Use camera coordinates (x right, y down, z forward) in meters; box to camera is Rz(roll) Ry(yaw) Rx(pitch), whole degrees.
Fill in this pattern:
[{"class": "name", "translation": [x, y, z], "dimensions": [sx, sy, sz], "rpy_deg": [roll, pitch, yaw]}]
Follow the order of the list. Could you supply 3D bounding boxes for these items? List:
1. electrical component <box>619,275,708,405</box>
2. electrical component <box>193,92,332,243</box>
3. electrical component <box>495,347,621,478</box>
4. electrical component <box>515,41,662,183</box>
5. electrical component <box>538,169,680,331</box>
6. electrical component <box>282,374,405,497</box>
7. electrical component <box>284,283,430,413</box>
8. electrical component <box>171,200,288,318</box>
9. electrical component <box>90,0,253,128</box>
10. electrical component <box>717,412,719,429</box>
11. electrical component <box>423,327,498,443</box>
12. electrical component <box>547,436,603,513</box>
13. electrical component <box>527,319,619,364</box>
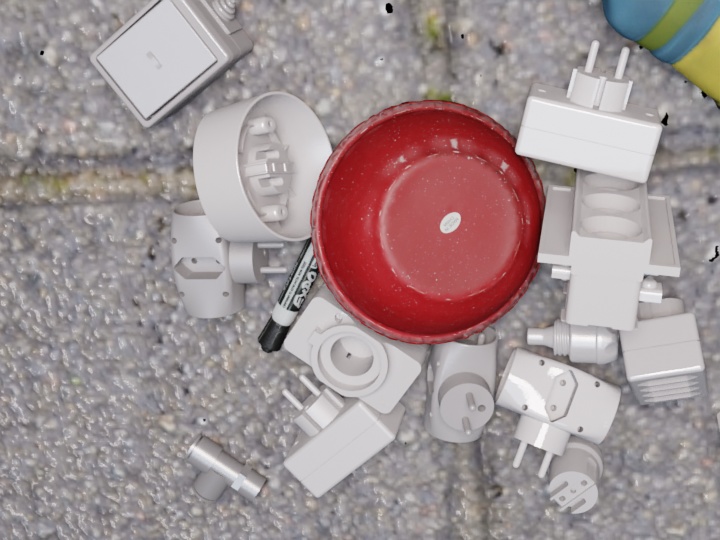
[{"class": "electrical component", "translation": [0.198, 0.042, 0.709], "dimensions": [0.047, 0.083, 0.075], "rpy_deg": [-11, 69, 16]}, {"class": "electrical component", "translation": [-0.064, -0.066, 0.712], "dimensions": [0.064, 0.099, 0.099], "rpy_deg": [-7, 109, 22]}, {"class": "electrical component", "translation": [0.131, 0.104, 0.750], "dimensions": [0.077, 0.043, 0.079], "rpy_deg": [21, 86, 4]}, {"class": "electrical component", "translation": [0.148, -0.104, 0.673], "dimensions": [0.083, 0.047, 0.075], "rpy_deg": [14, 113, 7]}, {"class": "electrical component", "translation": [0.152, -0.015, 0.666], "dimensions": [0.079, 0.121, 0.063], "rpy_deg": [6, 114, 10]}, {"class": "electrical component", "translation": [-0.024, 0.110, 0.794], "dimensions": [0.083, 0.047, 0.075], "rpy_deg": [-41, 97, 23]}, {"class": "electrical component", "translation": [-0.002, 0.053, 0.763], "dimensions": [0.089, 0.055, 0.050], "rpy_deg": [34, 114, -1]}, {"class": "electrical component", "translation": [-0.090, -0.009, 0.766], "dimensions": [0.079, 0.043, 0.077], "rpy_deg": [0, 110, 13]}, {"class": "electrical component", "translation": [-0.121, -0.147, 0.710], "dimensions": [0.096, 0.061, 0.061], "rpy_deg": [-35, 100, 22]}, {"class": "electrical component", "translation": [0.292, 0.115, 0.723], "dimensions": [0.089, 0.050, 0.055], "rpy_deg": [-14, 107, 18]}, {"class": "electrical component", "translation": [0.072, 0.085, 0.746], "dimensions": [0.043, 0.079, 0.077], "rpy_deg": [5, 112, -4]}, {"class": "electrical component", "translation": [0.153, 0.147, 0.769], "dimensions": [0.040, 0.046, 0.040], "rpy_deg": [4, 111, 11]}, {"class": "electrical component", "translation": [0.146, 0.046, 0.739], "dimensions": [0.061, 0.035, 0.035], "rpy_deg": [1, 111, 15]}]
